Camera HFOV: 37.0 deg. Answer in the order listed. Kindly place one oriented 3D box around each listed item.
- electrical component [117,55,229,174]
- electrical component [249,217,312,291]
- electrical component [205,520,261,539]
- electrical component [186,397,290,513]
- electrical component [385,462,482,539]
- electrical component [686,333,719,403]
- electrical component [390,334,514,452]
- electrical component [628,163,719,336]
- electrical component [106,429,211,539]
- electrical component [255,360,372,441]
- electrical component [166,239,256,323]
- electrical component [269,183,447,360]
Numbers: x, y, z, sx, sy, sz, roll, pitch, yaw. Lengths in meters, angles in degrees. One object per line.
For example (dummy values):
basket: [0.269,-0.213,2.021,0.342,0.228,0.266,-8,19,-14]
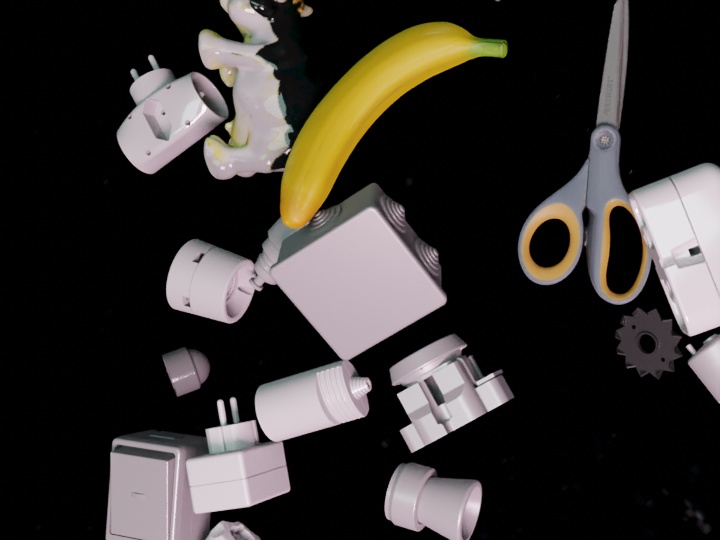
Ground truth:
electrical component: [-0.152,-0.127,0.828,0.077,0.043,0.079,-33,77,19]
electrical component: [-0.052,-0.016,0.785,0.078,0.040,0.040,-46,73,16]
electrical component: [-0.103,0.221,0.800,0.043,0.043,0.062,39,105,19]
electrical component: [-0.091,0.131,0.784,0.047,0.066,0.076,-13,84,22]
electrical component: [0.050,0.159,0.736,0.055,0.045,0.045,12,93,23]
electrical component: [0.237,0.070,0.661,0.040,0.040,0.078,-40,75,17]
electrical component: [0.056,0.080,0.729,0.078,0.058,0.057,-32,80,20]
electrical component: [0.211,-0.014,0.660,0.059,0.054,0.095,-22,87,9]
electrical component: [-0.152,0.173,0.812,0.062,0.061,0.096,4,90,23]
electrical component: [-0.029,0.092,0.771,0.081,0.043,0.043,-19,82,21]
electrical component: [-0.109,0.010,0.802,0.047,0.055,0.055,17,95,19]
electrical component: [0.000,0.000,0.739,0.100,0.048,0.099,-31,113,19]
